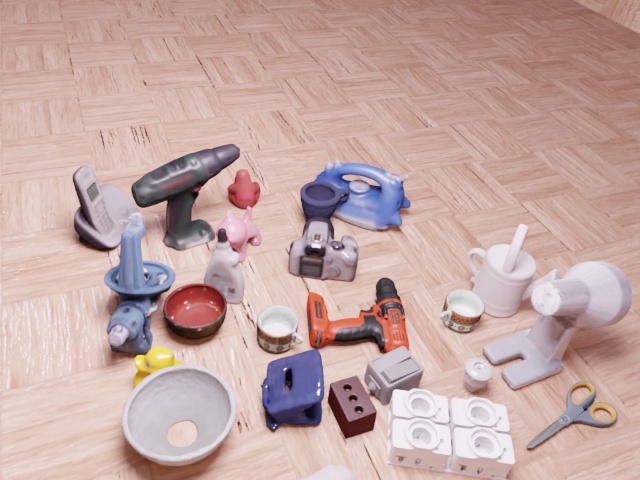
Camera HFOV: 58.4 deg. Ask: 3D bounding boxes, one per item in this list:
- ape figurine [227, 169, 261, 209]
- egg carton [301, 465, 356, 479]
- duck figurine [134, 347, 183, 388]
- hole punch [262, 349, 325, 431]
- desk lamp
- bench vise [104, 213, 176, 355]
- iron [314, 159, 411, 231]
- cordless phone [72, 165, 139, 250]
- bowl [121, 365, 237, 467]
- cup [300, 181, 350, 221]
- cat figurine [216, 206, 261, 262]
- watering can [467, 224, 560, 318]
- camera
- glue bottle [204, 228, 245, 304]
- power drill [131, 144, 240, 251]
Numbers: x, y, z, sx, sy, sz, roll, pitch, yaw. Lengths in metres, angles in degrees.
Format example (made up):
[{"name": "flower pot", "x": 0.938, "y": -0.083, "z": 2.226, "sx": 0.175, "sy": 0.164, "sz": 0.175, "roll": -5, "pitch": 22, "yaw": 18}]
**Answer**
[{"name": "ape figurine", "x": -0.178, "y": -0.126, "z": 1.339, "sx": 0.078, "sy": 0.092, "sz": 0.076, "roll": 2, "pitch": 41, "yaw": -5}, {"name": "egg carton", "x": -0.002, "y": 0.382, "z": 0.790, "sx": 0.151, "sy": 0.069, "sz": 0.107, "roll": -20, "pitch": 47, "yaw": -28}, {"name": "duck figurine", "x": -0.255, "y": 0.212, "z": 0.938, "sx": 0.104, "sy": 0.086, "sz": 0.077, "roll": 5, "pitch": 40, "yaw": -3}, {"name": "hole punch", "x": -0.043, "y": 0.240, "z": 0.932, "sx": 0.101, "sy": 0.091, "sz": 0.108, "roll": 1, "pitch": 41, "yaw": -7}, {"name": "desk lamp", "x": 0.424, "y": 0.144, "z": 1.020, "sx": 0.204, "sy": 0.213, "sz": 0.117, "roll": -14, "pitch": 45, "yaw": -23}, {"name": "bench vise", "x": -0.309, "y": 0.077, "z": 0.983, "sx": 0.122, "sy": 0.220, "sz": 0.207, "roll": -6, "pitch": 42, "yaw": -15}, {"name": "iron", "x": 0.085, "y": -0.125, "z": 1.339, "sx": 0.258, "sy": 0.141, "sz": 0.119, "roll": 17, "pitch": 41, "yaw": 12}, {"name": "cordless phone", "x": -0.447, "y": -0.087, "z": 1.181, "sx": 0.094, "sy": 0.185, "sz": 0.147, "roll": 10, "pitch": 40, "yaw": 4}, {"name": "bowl", "x": -0.211, "y": 0.278, "z": 0.875, "sx": 0.167, "sy": 0.075, "sz": 0.167, "roll": 4, "pitch": 40, "yaw": -3}, {"name": "cup", "x": 0.009, "y": -0.075, "z": 1.306, "sx": 0.118, "sy": 0.095, "sz": 0.091, "roll": -10, "pitch": 43, "yaw": -19}, {"name": "cat figurine", "x": -0.173, "y": -0.020, "z": 1.196, "sx": 0.067, "sy": 0.118, "sz": 0.128, "roll": 19, "pitch": 42, "yaw": 14}, {"name": "watering can", "x": 0.381, "y": 0.055, "z": 1.133, "sx": 0.172, "sy": 0.194, "sz": 0.101, "roll": 10, "pitch": 40, "yaw": 3}, {"name": "camera", "x": 0.011, "y": 0.004, "z": 1.208, "sx": 0.143, "sy": 0.101, "sz": 0.137, "roll": 7, "pitch": 40, "yaw": 0}, {"name": "glue bottle", "x": -0.180, "y": 0.046, "z": 1.075, "sx": 0.078, "sy": 0.173, "sz": 0.037, "roll": 10, "pitch": 40, "yaw": 4}, {"name": "power drill", "x": -0.270, "y": -0.088, "z": 1.191, "sx": 0.230, "sy": 0.208, "sz": 0.075, "roll": -21, "pitch": 47, "yaw": -29}]
